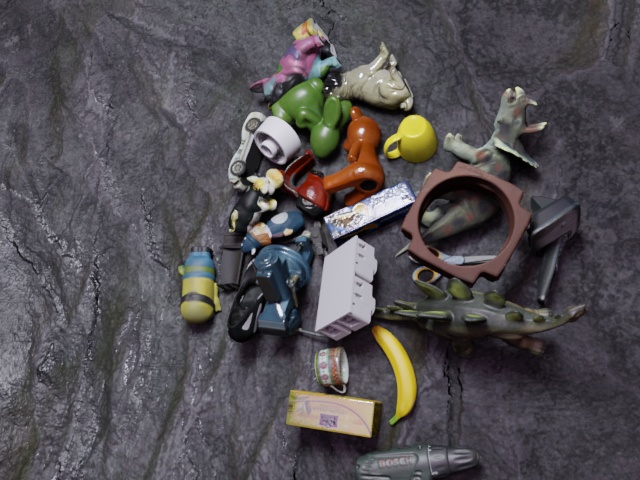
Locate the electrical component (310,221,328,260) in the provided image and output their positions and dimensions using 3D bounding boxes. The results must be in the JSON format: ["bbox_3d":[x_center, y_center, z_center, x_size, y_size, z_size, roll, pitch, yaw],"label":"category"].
[{"bbox_3d":[-0.002,-0.004,1.193,0.021,0.063,0.094,-16,68,11],"label":"electrical component"}]

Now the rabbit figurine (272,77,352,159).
[{"bbox_3d":[0.000,-0.277,1.252,0.159,0.121,0.170,-32,82,28],"label":"rabbit figurine"}]

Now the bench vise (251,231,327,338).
[{"bbox_3d":[-0.060,0.080,1.141,0.129,0.223,0.241,-8,37,30],"label":"bench vise"}]

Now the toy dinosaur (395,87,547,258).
[{"bbox_3d":[0.322,-0.109,1.112,0.192,0.131,0.404,24,87,23],"label":"toy dinosaur"}]

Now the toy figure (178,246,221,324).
[{"bbox_3d":[-0.280,0.101,1.225,0.082,0.089,0.180,-8,72,22],"label":"toy figure"}]

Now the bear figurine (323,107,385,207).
[{"bbox_3d":[0.080,-0.188,1.205,0.132,0.120,0.196,-28,51,28],"label":"bear figurine"}]

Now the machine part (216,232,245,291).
[{"bbox_3d":[-0.200,0.049,1.248,0.084,0.039,0.139,5,72,12],"label":"machine part"}]

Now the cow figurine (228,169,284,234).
[{"bbox_3d":[-0.150,-0.088,1.214,0.068,0.098,0.167,40,116,28],"label":"cow figurine"}]

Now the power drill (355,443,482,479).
[{"bbox_3d":[0.177,0.478,0.973,0.232,0.086,0.207,-3,75,17],"label":"power drill"}]

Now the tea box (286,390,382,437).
[{"bbox_3d":[0.029,0.338,1.053,0.170,0.098,0.068,4,74,16],"label":"tea box"}]

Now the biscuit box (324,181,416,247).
[{"bbox_3d":[0.114,-0.057,1.178,0.203,0.062,0.059,-26,68,7],"label":"biscuit box"}]

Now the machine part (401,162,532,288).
[{"bbox_3d":[0.270,-0.027,1.007,0.202,0.087,0.201,28,85,19],"label":"machine part"}]

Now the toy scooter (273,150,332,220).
[{"bbox_3d":[-0.031,-0.136,1.242,0.184,0.075,0.135,33,82,28],"label":"toy scooter"}]

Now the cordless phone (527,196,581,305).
[{"bbox_3d":[0.429,0.022,1.014,0.089,0.146,0.184,11,73,27],"label":"cordless phone"}]

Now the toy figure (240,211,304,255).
[{"bbox_3d":[-0.112,-0.019,1.213,0.154,0.064,0.057,-25,98,-18],"label":"toy figure"}]

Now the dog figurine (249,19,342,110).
[{"bbox_3d":[-0.069,-0.422,1.328,0.219,0.108,0.192,-32,44,17],"label":"dog figurine"}]

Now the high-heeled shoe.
[{"bbox_3d":[-0.151,0.099,1.156,0.086,0.145,0.248,-1,71,15],"label":"high-heeled shoe"}]

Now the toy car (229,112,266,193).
[{"bbox_3d":[-0.170,-0.212,1.304,0.056,0.073,0.201,10,75,28],"label":"toy car"}]

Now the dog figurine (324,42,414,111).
[{"bbox_3d":[0.108,-0.342,1.267,0.191,0.121,0.172,-29,63,20],"label":"dog figurine"}]

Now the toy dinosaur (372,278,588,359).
[{"bbox_3d":[0.248,0.139,1.002,0.472,0.198,0.105,-14,52,46],"label":"toy dinosaur"}]
